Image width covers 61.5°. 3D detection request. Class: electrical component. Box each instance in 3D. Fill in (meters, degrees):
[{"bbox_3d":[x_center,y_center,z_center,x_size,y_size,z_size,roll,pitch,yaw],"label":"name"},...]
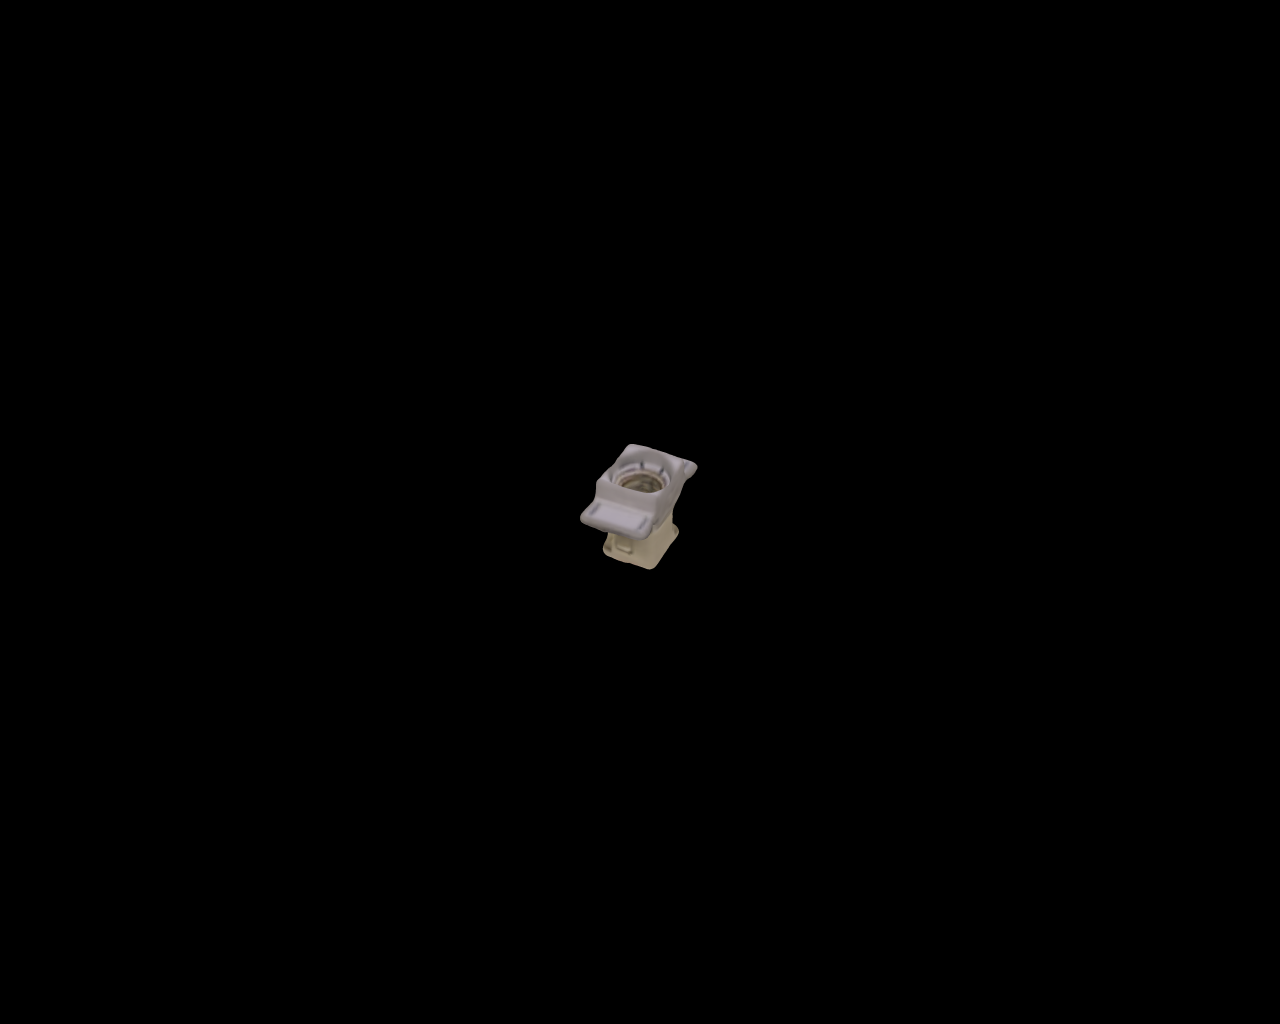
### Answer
[{"bbox_3d":[0.001,-0.003,0.650,0.042,0.063,0.081,17,42,21],"label":"electrical component"}]
